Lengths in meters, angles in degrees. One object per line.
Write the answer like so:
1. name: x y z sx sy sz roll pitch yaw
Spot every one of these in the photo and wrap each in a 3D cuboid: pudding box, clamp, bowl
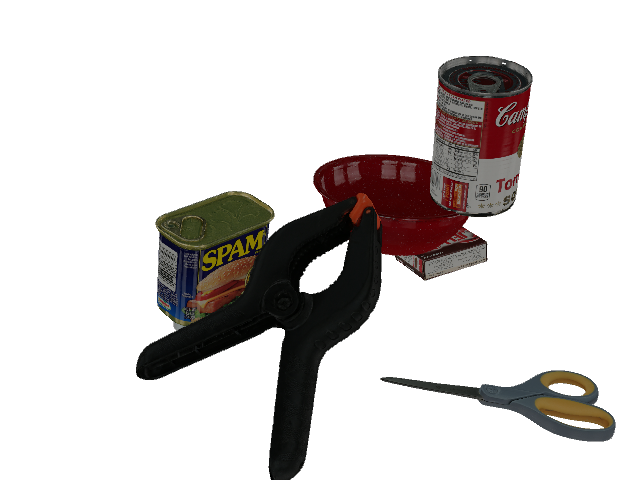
1. pudding box: 0.179 0.015 1.598 0.113 0.039 0.090 -18 27 -20
2. clamp: -0.014 0.052 0.621 0.120 0.171 0.039 43 -5 20
3. bowl: 0.071 -0.029 1.013 0.162 0.055 0.162 4 25 -2

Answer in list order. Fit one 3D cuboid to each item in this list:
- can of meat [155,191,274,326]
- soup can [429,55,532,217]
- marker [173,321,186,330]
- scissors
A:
1. can of meat: -0.091 0.016 0.911 0.058 0.084 0.101 32 38 34
2. soup can: 0.117 -0.077 0.794 0.068 0.102 0.068 1 32 -1
3. marker: -0.147 0.039 1.106 0.020 0.121 0.020 -1 29 0
4. scissors: 0.162 0.129 0.946 0.202 0.016 0.096 16 29 15
